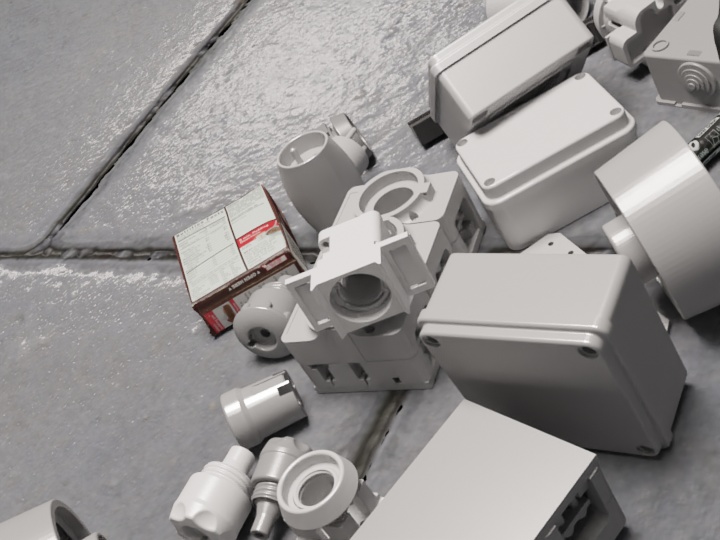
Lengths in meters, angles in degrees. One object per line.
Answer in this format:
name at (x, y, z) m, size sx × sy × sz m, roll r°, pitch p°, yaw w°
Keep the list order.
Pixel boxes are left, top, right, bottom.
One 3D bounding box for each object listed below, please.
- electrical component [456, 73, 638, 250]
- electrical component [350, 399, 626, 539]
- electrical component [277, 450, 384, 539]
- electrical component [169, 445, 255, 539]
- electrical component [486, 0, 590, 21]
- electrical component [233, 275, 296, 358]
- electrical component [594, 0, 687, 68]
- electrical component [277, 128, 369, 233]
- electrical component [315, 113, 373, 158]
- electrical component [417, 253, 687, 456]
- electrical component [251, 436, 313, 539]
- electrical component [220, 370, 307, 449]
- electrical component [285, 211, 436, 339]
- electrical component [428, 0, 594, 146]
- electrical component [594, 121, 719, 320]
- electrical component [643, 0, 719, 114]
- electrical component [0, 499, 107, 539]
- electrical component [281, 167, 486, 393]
electrical component at (0.131, -0.076, 0.743) m, size 0.113 × 0.057 × 0.078 m, roll -29°, pitch 36°, yaw 4°
electrical component at (0.050, 0.150, 0.530) m, size 0.089 × 0.061 × 0.150 m, roll 18°, pitch 59°, yaw 47°
electrical component at (-0.016, 0.134, 0.604) m, size 0.066 × 0.055 × 0.048 m, roll -2°, pitch 45°, yaw 35°
electrical component at (-0.086, 0.138, 0.663) m, size 0.043 × 0.043 × 0.062 m, roll -2°, pitch 44°, yaw 35°
electrical component at (0.160, -0.239, 0.927) m, size 0.077 × 0.043 × 0.079 m, roll 2°, pitch 45°, yaw 40°
electrical component at (-0.060, 0.029, 0.774) m, size 0.048 × 0.048 × 0.062 m, roll -11°, pitch 34°, yaw 27°
electrical component at (0.216, -0.193, 0.819) m, size 0.078 × 0.058 × 0.057 m, roll -36°, pitch 39°, yaw -5°
electrical component at (-0.019, -0.077, 0.839) m, size 0.043 × 0.077 × 0.079 m, roll 4°, pitch 49°, yaw 40°
electrical component at (-0.023, -0.098, 0.895) m, size 0.055 × 0.048 × 0.066 m, roll -36°, pitch 35°, yaw 8°
electrical component at (0.104, 0.044, 0.573) m, size 0.109 × 0.108 × 0.056 m, roll 1°, pitch 52°, yaw 38°
electrical component at (-0.050, 0.133, 0.650) m, size 0.035 × 0.035 × 0.061 m, roll -7°, pitch 44°, yaw 31°
electrical component at (-0.063, 0.091, 0.707) m, size 0.046 × 0.040 × 0.040 m, roll -25°, pitch 36°, yaw -1°
electrical component at (0.000, 0.000, 0.654) m, size 0.081 × 0.042 × 0.063 m, roll -21°, pitch 35°, yaw 14°
electrical component at (0.108, -0.143, 0.793) m, size 0.109 × 0.108 × 0.056 m, roll -34°, pitch 79°, yaw -3°
electrical component at (0.174, -0.023, 0.609) m, size 0.060 × 0.108 × 0.108 m, roll -32°, pitch 35°, yaw 11°
electrical component at (0.260, -0.157, 0.752) m, size 0.099 × 0.048 × 0.100 m, roll -49°, pitch 38°, yaw -18°
electrical component at (-0.169, 0.184, 0.619) m, size 0.060 × 0.108 × 0.108 m, roll -30°, pitch 35°, yaw -7°
electrical component at (0.018, 0.004, 0.728) m, size 0.089 × 0.061 × 0.150 m, roll -6°, pitch 43°, yaw 31°
